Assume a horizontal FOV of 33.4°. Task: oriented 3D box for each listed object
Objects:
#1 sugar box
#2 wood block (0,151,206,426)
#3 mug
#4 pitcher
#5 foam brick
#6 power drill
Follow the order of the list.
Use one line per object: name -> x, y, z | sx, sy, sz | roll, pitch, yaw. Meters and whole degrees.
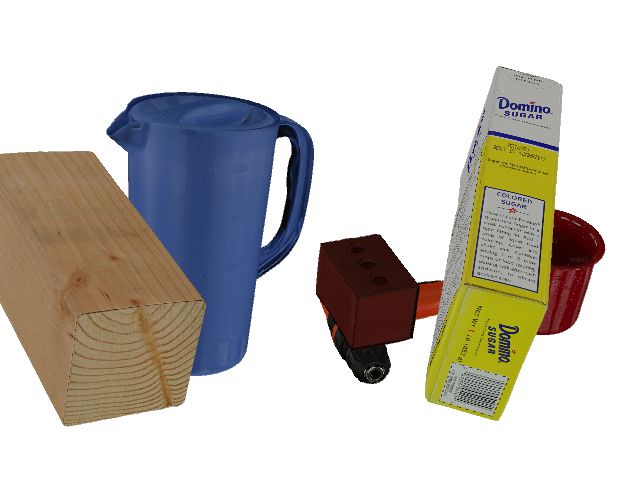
sugar box -> 0.094, -0.003, 0.565 | 0.048, 0.093, 0.176 | 16, 46, 4
wood block -> -0.170, 0.024, 0.757 | 0.090, 0.091, 0.206 | -5, 35, -33
mug -> 0.190, 0.023, 0.953 | 0.093, 0.081, 0.117 | -16, 41, -28
pitcher -> -0.102, -0.007, 0.965 | 0.149, 0.243, 0.144 | 12, 22, 17
foam brick -> 0.035, 0.038, 0.815 | 0.053, 0.051, 0.078 | -10, 35, -19
power drill -> 0.101, 0.084, 1.135 | 0.187, 0.057, 0.184 | -6, 28, -10
